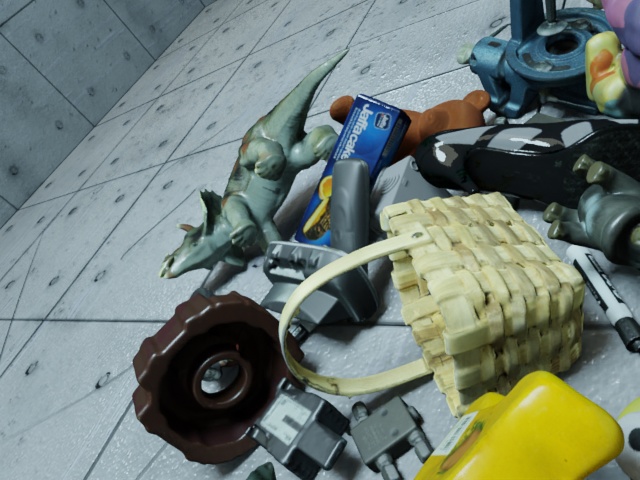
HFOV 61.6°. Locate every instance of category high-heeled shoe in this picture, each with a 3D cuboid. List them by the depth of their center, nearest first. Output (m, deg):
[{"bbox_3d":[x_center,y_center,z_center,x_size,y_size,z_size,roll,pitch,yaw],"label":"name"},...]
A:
[{"bbox_3d":[0.230,-0.095,0.570,0.249,0.086,0.145,-10,29,1],"label":"high-heeled shoe"}]

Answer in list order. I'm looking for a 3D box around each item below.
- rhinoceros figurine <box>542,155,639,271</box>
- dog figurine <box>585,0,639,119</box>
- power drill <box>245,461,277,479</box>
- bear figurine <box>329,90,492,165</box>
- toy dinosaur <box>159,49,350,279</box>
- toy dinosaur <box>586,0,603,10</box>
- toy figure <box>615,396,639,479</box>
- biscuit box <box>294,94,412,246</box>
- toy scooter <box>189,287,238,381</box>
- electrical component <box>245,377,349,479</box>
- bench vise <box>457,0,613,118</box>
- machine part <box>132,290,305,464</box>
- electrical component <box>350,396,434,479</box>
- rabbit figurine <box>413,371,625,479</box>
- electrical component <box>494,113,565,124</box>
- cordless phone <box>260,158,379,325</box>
[{"bbox_3d":[0.248,-0.009,0.429,0.073,0.112,0.190,-62,-2,20],"label":"rhinoceros figurine"},{"bbox_3d":[0.321,-0.152,0.447,0.109,0.191,0.219,-7,38,3],"label":"dog figurine"},{"bbox_3d":[0.009,0.251,0.323,0.207,0.085,0.232,22,54,19],"label":"power drill"},{"bbox_3d":[0.121,-0.141,0.717,0.196,0.132,0.120,-6,76,46],"label":"bear figurine"},{"bbox_3d":[-0.083,-0.094,0.768,0.404,0.131,0.192,-59,40,14],"label":"toy dinosaur"},{"bbox_3d":[0.436,-0.246,0.457,0.105,0.198,0.472,-49,32,-8],"label":"toy dinosaur"},{"bbox_3d":[0.235,0.157,0.283,0.082,0.089,0.180,-28,41,-7],"label":"toy figure"},{"bbox_3d":[0.040,-0.077,0.675,0.063,0.059,0.202,29,105,18],"label":"biscuit box"},{"bbox_3d":[-0.156,0.135,0.703,0.184,0.075,0.135,10,57,53],"label":"toy scooter"},{"bbox_3d":[-0.011,0.187,0.518,0.119,0.047,0.075,8,56,49],"label":"electrical component"},{"bbox_3d":[0.248,-0.243,0.621,0.129,0.240,0.224,-38,48,-4],"label":"bench vise"},{"bbox_3d":[-0.105,0.140,0.562,0.179,0.179,0.056,-46,30,-10],"label":"machine part"},{"bbox_3d":[0.063,0.173,0.486,0.063,0.021,0.094,-38,32,2],"label":"electrical component"},{"bbox_3d":[0.132,0.180,0.285,0.162,0.173,0.121,-43,-9,-32],"label":"rabbit figurine"},{"bbox_3d":[0.248,-0.118,0.629,0.078,0.045,0.102,-39,33,5],"label":"electrical component"},{"bbox_3d":[-0.001,-0.002,0.619,0.147,0.088,0.184,7,96,47],"label":"cordless phone"}]
